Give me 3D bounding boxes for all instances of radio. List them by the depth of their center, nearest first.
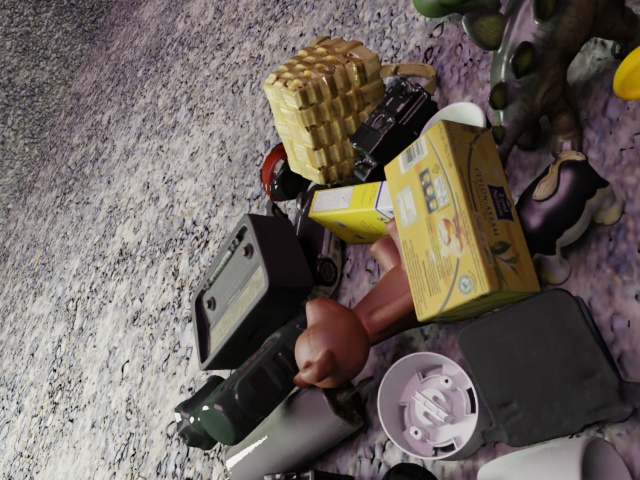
[{"bbox_3d":[-0.105,0.075,0.751,0.229,0.073,0.131,-50,46,37],"label":"radio"}]

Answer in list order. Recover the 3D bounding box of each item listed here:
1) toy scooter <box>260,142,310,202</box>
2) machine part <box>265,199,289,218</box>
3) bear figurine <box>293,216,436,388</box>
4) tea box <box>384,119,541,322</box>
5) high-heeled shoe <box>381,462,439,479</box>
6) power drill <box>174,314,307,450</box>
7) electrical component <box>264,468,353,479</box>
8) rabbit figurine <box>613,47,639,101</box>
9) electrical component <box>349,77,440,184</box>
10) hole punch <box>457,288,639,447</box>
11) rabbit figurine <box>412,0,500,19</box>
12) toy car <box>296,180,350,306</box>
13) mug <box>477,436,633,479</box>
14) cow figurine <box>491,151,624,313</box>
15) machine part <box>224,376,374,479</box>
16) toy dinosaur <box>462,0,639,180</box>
[{"bbox_3d":[-0.047,-0.151,0.900,0.135,0.075,0.184,29,84,50],"label":"toy scooter"},{"bbox_3d":[-0.063,0.012,0.817,0.039,0.084,0.139,-10,68,11],"label":"machine part"},{"bbox_3d":[0.043,0.071,0.582,0.196,0.120,0.132,-24,75,-12],"label":"bear figurine"},{"bbox_3d":[0.129,-0.016,0.511,0.098,0.068,0.169,-37,57,53],"label":"tea box"},{"bbox_3d":[0.122,0.307,0.445,0.249,0.086,0.145,68,152,26],"label":"high-heeled shoe"},{"bbox_3d":[-0.080,0.178,0.679,0.207,0.086,0.232,-33,4,38],"label":"power drill"},{"bbox_3d":[-0.028,0.286,0.595,0.119,0.074,0.048,-25,51,37],"label":"electrical component"},{"bbox_3d":[0.336,-0.155,0.433,0.163,0.173,0.122,27,90,46],"label":"rabbit figurine"},{"bbox_3d":[0.107,-0.118,0.688,0.134,0.114,0.058,-52,36,7],"label":"electrical component"},{"bbox_3d":[0.200,0.112,0.478,0.142,0.092,0.116,-27,72,23],"label":"hole punch"},{"bbox_3d":[0.212,-0.392,0.788,0.170,0.121,0.159,-49,44,39],"label":"rabbit figurine"},{"bbox_3d":[-0.002,-0.002,0.771,0.074,0.056,0.201,-9,61,38],"label":"toy car"},{"bbox_3d":[0.184,0.216,0.427,0.107,0.081,0.109,-28,58,48],"label":"mug"},{"bbox_3d":[0.208,-0.003,0.523,0.167,0.098,0.068,-51,46,7],"label":"cow figurine"},{"bbox_3d":[-0.031,0.227,0.633,0.243,0.079,0.079,-42,42,18],"label":"machine part"},{"bbox_3d":[0.260,-0.255,0.557,0.105,0.198,0.471,18,81,47],"label":"toy dinosaur"}]
